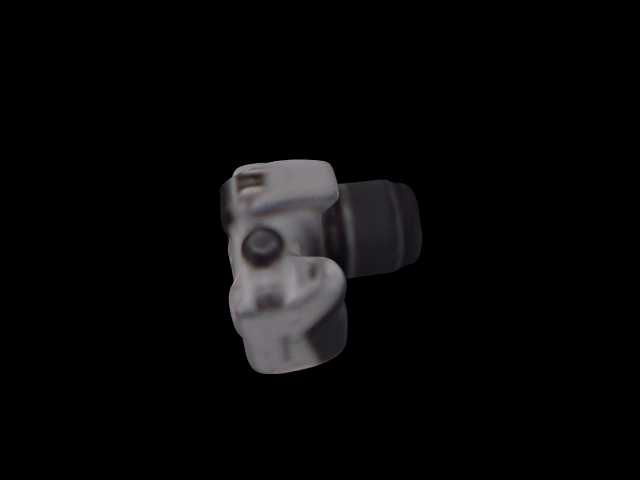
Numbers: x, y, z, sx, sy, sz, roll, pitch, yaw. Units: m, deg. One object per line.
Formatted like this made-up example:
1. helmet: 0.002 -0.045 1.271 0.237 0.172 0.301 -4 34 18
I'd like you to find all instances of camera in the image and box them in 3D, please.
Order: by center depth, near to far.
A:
1. camera: 0.004 0.001 0.400 0.137 0.101 0.143 -7 50 -6
